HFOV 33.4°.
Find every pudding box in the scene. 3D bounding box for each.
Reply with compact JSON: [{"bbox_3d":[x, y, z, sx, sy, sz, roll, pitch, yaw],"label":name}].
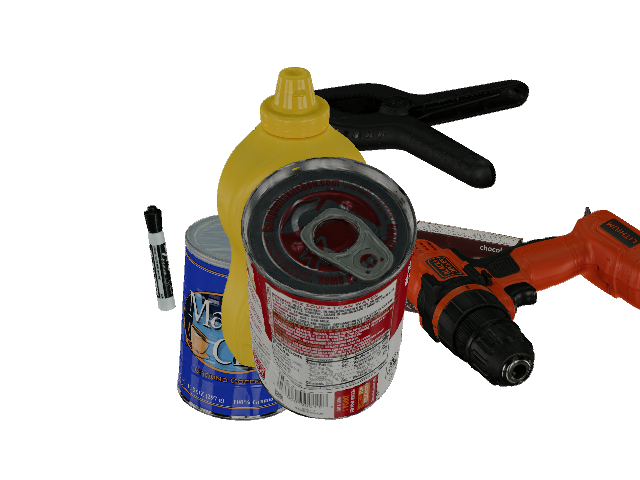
[{"bbox_3d":[0.144,0.034,1.081,0.114,0.090,0.039,9,22,17],"label":"pudding box"}]

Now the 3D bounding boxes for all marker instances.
[{"bbox_3d":[-0.177,0.019,1.173,0.020,0.121,0.020,-5,22,2],"label":"marker"}]

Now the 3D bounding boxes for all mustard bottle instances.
[{"bbox_3d":[-0.016,-0.015,0.663,0.096,0.192,0.058,-11,33,-19],"label":"mustard bottle"}]

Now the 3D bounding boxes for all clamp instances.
[{"bbox_3d":[0.075,-0.109,0.933,0.210,0.036,0.164,13,36,23],"label":"clamp"}]

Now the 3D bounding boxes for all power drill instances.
[{"bbox_3d":[0.165,0.037,0.798,0.187,0.057,0.184,-10,28,-16],"label":"power drill"}]

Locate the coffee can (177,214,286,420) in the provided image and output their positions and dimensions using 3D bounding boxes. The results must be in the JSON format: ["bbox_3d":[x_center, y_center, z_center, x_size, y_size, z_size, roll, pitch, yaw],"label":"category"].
[{"bbox_3d":[-0.064,0.061,0.878,0.103,0.140,0.103,5,23,-2],"label":"coffee can"}]

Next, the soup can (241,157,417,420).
[{"bbox_3d":[0.003,0.024,0.449,0.068,0.068,0.102,0,-37,0],"label":"soup can"}]
